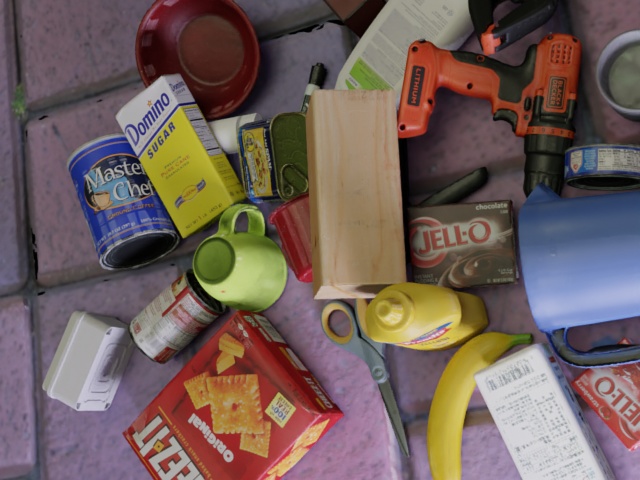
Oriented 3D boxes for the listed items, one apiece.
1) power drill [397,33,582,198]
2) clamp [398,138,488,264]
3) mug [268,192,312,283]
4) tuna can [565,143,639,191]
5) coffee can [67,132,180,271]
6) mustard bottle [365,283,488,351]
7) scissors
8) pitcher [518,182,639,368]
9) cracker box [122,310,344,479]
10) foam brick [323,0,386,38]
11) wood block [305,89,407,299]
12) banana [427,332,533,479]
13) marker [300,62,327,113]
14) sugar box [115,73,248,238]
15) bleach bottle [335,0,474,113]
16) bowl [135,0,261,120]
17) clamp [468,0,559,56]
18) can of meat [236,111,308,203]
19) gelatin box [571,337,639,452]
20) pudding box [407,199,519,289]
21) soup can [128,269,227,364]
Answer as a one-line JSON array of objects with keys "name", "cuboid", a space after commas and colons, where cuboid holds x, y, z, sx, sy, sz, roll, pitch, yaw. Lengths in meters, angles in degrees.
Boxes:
[{"name": "power drill", "cuboid": [0.178, -0.134, 1.134, 0.187, 0.057, 0.184, 8, 87, 5]}, {"name": "clamp", "cuboid": [0.109, -0.032, 1.185, 0.120, 0.039, 0.171, 21, 94, 27]}, {"name": "mug", "cuboid": [-0.008, 0.001, 1.213, 0.117, 0.093, 0.081, -39, 69, 48]}, {"name": "tuna can", "cuboid": [0.291, -0.073, 1.078, 0.086, 0.086, 0.034, 0, 83, 25]}, {"name": "coffee can", "cuboid": [-0.243, -0.047, 1.319, 0.103, 0.102, 0.140, -29, 70, 18]}, {"name": "mustard bottle", "cuboid": [0.099, 0.078, 1.082, 0.096, 0.191, 0.058, -17, 75, 22]}, {"name": "scissors", "cuboid": [0.049, 0.144, 1.194, 0.096, 0.016, 0.202, -9, 77, 25]}, {"name": "pitcher", "cuboid": [0.321, 0.022, 1.029, 0.243, 0.149, 0.145, -8, 36, 21]}, {"name": "cracker box", "cuboid": [-0.103, 0.211, 1.223, 0.214, 0.072, 0.164, -47, 65, 12]}, {"name": "foam brick", "cuboid": [0.045, -0.272, 1.236, 0.051, 0.078, 0.053, -43, 68, 12]}, {"name": "wood block", "cuboid": [0.036, -0.047, 1.126, 0.090, 0.091, 0.206, -1, 78, -6]}, {"name": "banana", "cuboid": [0.152, 0.174, 1.127, 0.070, 0.037, 0.198, 26, 92, 27]}, {"name": "marker", "cuboid": [-0.015, -0.154, 1.276, 0.020, 0.020, 0.121, 14, 87, 27]}, {"name": "sugar box", "cuboid": [-0.167, -0.101, 1.283, 0.093, 0.048, 0.176, -33, 87, 30]}, {"name": "bleach bottle", "cuboid": [0.071, -0.196, 1.219, 0.251, 0.068, 0.103, -48, 69, 13]}, {"name": "bowl", "cuboid": [-0.143, -0.231, 1.311, 0.162, 0.055, 0.162, 4, 108, 13]}, {"name": "clamp", "cuboid": [0.209, -0.278, 1.139, 0.165, 0.036, 0.209, 20, 59, 31]}, {"name": "can of meat", "cuboid": [-0.051, -0.093, 1.235, 0.084, 0.057, 0.102, -1, 97, 56]}, {"name": "gelatin box", "cuboid": [0.307, 0.153, 1.060, 0.073, 0.030, 0.089, -44, 66, 13]}, {"name": "pudding box", "cuboid": [0.152, 0.005, 1.138, 0.113, 0.039, 0.090, -5, 90, 11]}, {"name": "soup can", "cuboid": [-0.171, 0.093, 1.279, 0.102, 0.068, 0.068, -42, 66, 14]}]
